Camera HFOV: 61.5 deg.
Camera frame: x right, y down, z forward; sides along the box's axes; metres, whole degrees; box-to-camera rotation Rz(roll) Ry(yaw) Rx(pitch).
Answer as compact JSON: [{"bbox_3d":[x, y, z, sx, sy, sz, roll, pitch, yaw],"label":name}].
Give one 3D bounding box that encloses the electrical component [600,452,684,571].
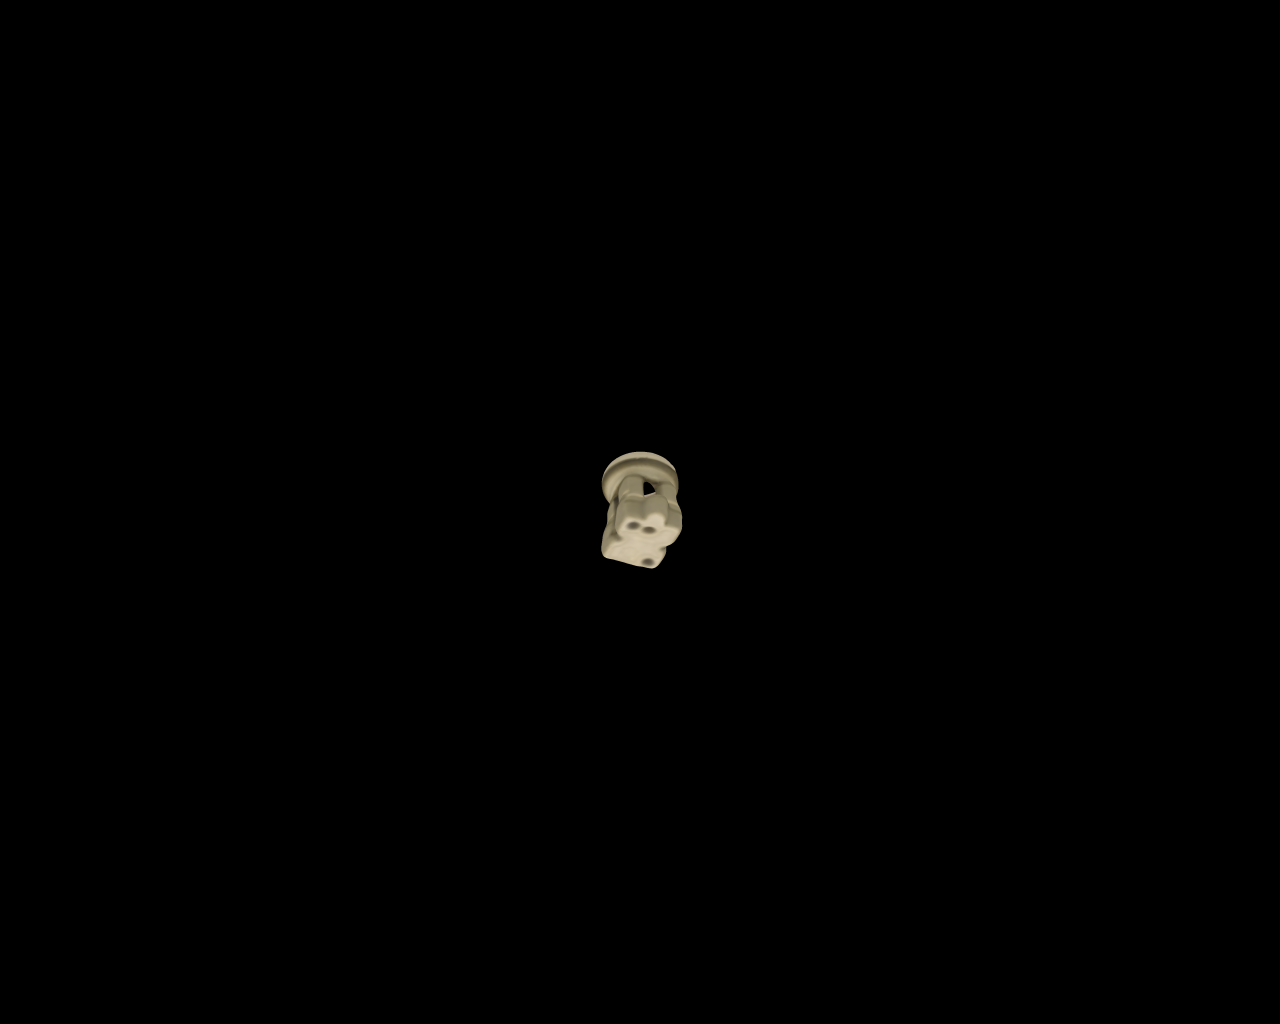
[{"bbox_3d":[0.001,-0.003,0.650,0.048,0.055,0.066,14,-42,-16],"label":"electrical component"}]
